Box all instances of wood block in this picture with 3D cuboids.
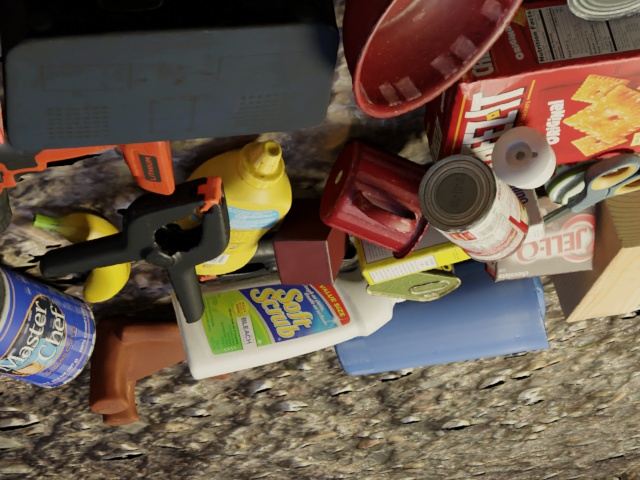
[{"bbox_3d":[0.330,0.008,1.186,0.090,0.091,0.206,-8,155,-8],"label":"wood block"}]

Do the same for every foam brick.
[{"bbox_3d":[-0.007,0.001,1.000,0.053,0.078,0.051,1,122,16],"label":"foam brick"}]

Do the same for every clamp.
[{"bbox_3d":[-0.134,0.010,0.954,0.164,0.036,0.210,25,140,-30],"label":"clamp"},{"bbox_3d":[-0.042,0.007,1.093,0.171,0.039,0.120,-12,156,-7],"label":"clamp"}]

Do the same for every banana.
[{"bbox_3d":[-0.220,0.017,1.048,0.069,0.037,0.198,9,154,7],"label":"banana"}]

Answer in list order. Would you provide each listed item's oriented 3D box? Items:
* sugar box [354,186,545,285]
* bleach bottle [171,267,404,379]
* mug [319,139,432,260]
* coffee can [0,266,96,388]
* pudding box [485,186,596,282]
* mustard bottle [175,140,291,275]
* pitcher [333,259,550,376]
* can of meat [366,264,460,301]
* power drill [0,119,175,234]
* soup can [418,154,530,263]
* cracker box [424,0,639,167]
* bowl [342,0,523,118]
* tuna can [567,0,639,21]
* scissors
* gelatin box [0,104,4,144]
[{"bbox_3d":[0.119,-0.025,1.025,0.176,0.093,0.048,-14,156,7],"label":"sugar box"},{"bbox_3d":[-0.026,0.072,1.149,0.250,0.102,0.068,-15,167,-5],"label":"bleach bottle"},{"bbox_3d":[0.052,-0.035,0.944,0.081,0.117,0.093,21,109,-13],"label":"mug"},{"bbox_3d":[-0.309,0.086,1.074,0.103,0.103,0.140,-20,154,20],"label":"coffee can"},{"bbox_3d":[0.230,-0.009,1.114,0.113,0.039,0.090,-6,111,-8],"label":"pudding box"},{"bbox_3d":[-0.080,-0.033,0.966,0.096,0.058,0.192,8,150,-24],"label":"mustard bottle"},{"bbox_3d":[0.133,0.074,1.224,0.243,0.149,0.145,-13,171,11],"label":"pitcher"},{"bbox_3d":[0.088,0.011,1.101,0.101,0.084,0.058,9,148,-37],"label":"can of meat"},{"bbox_3d":[-0.213,-0.061,0.851,0.187,0.057,0.184,-8,155,-6],"label":"power drill"},{"bbox_3d":[0.130,-0.025,0.897,0.069,0.068,0.102,-20,157,20],"label":"soup can"},{"bbox_3d":[0.201,-0.124,0.871,0.213,0.072,0.164,-9,156,-3],"label":"cracker box"},{"bbox_3d":[0.069,-0.160,0.716,0.162,0.055,0.162,-35,157,-17],"label":"bowl"},{"bbox_3d":[0.215,-0.197,0.765,0.086,0.034,0.086,-9,155,-4],"label":"tuna can"},{"bbox_3d":[0.237,-0.040,0.992,0.202,0.016,0.096,-25,157,39],"label":"scissors"},{"bbox_3d":[-0.225,-0.117,0.689,0.030,0.089,0.073,-7,156,-11],"label":"gelatin box"}]
